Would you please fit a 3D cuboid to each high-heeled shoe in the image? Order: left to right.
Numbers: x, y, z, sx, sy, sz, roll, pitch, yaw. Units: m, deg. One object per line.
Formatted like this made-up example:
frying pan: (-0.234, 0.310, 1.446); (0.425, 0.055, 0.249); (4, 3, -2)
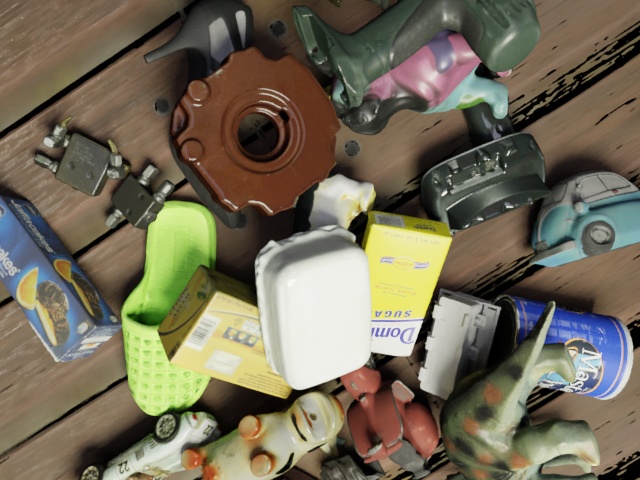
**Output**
high-heeled shoe: (-0.106, -0.148, 0.636); (0.145, 0.086, 0.248); (-34, 119, -27)

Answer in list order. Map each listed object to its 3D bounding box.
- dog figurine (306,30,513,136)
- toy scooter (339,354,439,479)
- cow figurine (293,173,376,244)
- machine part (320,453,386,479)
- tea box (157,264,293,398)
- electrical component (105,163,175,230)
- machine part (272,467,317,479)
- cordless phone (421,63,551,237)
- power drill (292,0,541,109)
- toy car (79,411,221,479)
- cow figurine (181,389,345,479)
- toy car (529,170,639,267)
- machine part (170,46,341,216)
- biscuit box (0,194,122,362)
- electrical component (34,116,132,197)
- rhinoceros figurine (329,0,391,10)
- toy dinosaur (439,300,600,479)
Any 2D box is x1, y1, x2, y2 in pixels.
dog figurine: (0.100, -0.206, 0.599); (0.219, 0.108, 0.191); (1, 72, 12)
toy scooter: (0.084, 0.219, 0.630); (0.075, 0.135, 0.183); (-35, 114, 15)
cow figurine: (-0.002, -0.001, 0.643); (0.098, 0.068, 0.167); (22, 94, 11)
machine part: (0.037, 0.288, 0.661); (0.084, 0.138, 0.039); (-14, 65, 3)
tea box: (-0.086, 0.109, 0.622); (0.169, 0.068, 0.098); (32, 97, -38)
electrical component: (-0.216, -0.043, 0.640); (0.094, 0.021, 0.063); (-49, 64, 5)
machine part: (-0.045, 0.413, 0.695); (0.201, 0.087, 0.201); (32, 96, -7)
cordless phone: (0.177, -0.110, 0.641); (0.147, 0.088, 0.184); (-22, 87, 2)
power drill: (0.081, -0.232, 0.520); (0.207, 0.086, 0.232); (-27, 68, -5)
toy car: (-0.215, 0.279, 0.669); (0.202, 0.056, 0.073); (-34, 140, 4)
cow figurine: (-0.053, 0.243, 0.638); (0.195, 0.127, 0.085); (-35, 64, 17)
toy car: (0.323, -0.031, 0.637); (0.162, 0.109, 0.103); (-16, 81, -8)
machine part: (-0.065, -0.112, 0.570); (0.179, 0.056, 0.179); (-2, 96, -19)
biscuit box: (-0.318, 0.041, 0.616); (0.059, 0.063, 0.203); (-42, 80, 3)
electrical component: (-0.278, -0.096, 0.633); (0.102, 0.045, 0.078); (33, 94, -6)
rhinoceros figurine: (0.044, -0.325, 0.603); (0.190, 0.073, 0.112); (32, 86, -4)
toy dinosaur: (0.204, 0.229, 0.605); (0.192, 0.131, 0.404); (-17, 116, 15)
